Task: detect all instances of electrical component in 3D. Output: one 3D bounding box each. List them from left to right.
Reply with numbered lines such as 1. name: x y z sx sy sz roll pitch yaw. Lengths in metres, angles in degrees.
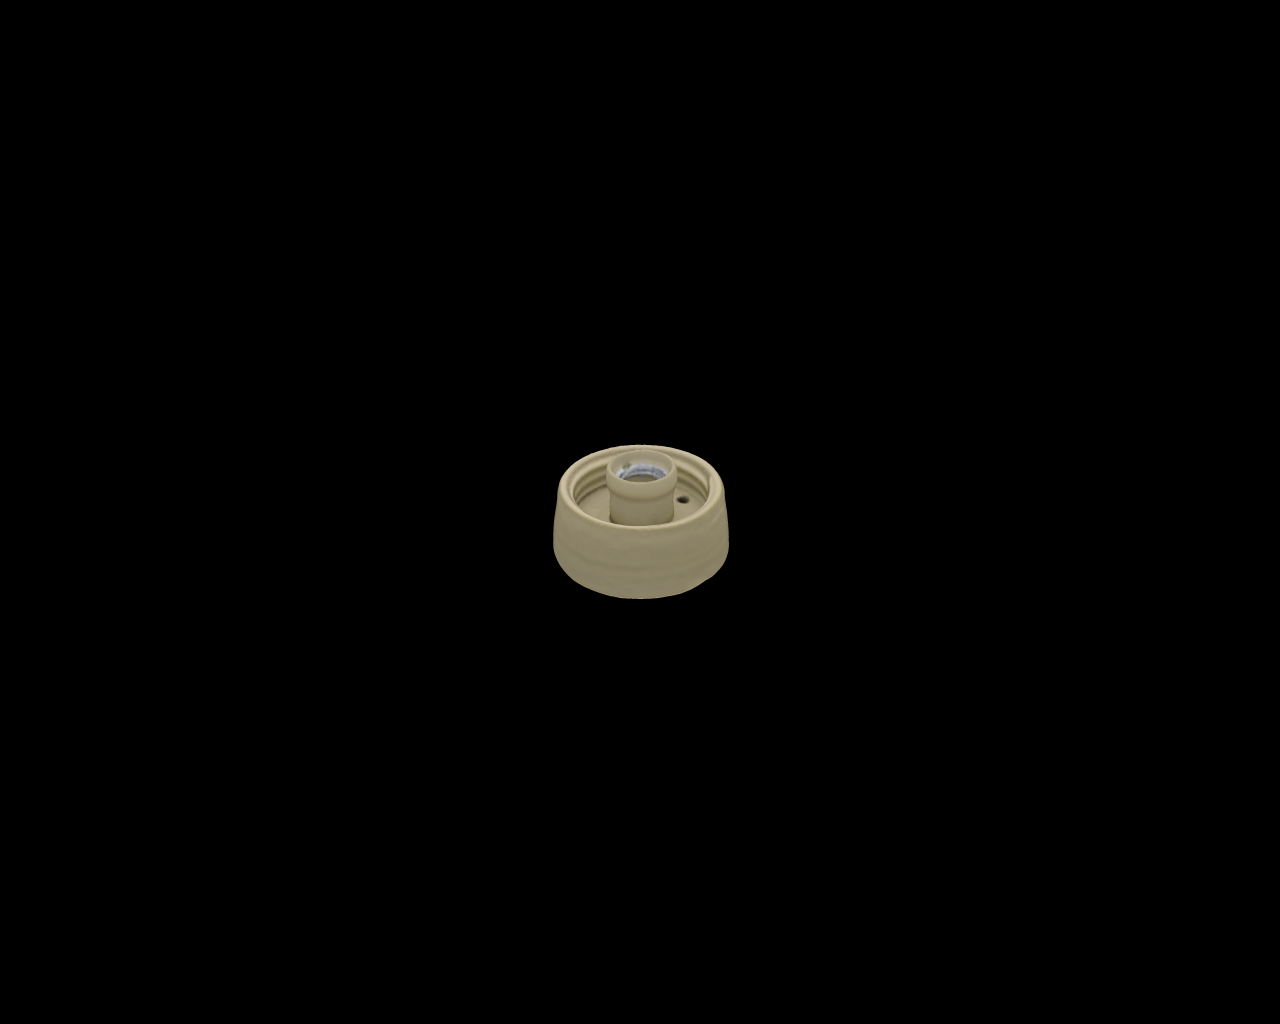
1. electrical component: 0.001 -0.003 0.650 0.108 0.060 0.108 0 32 0
